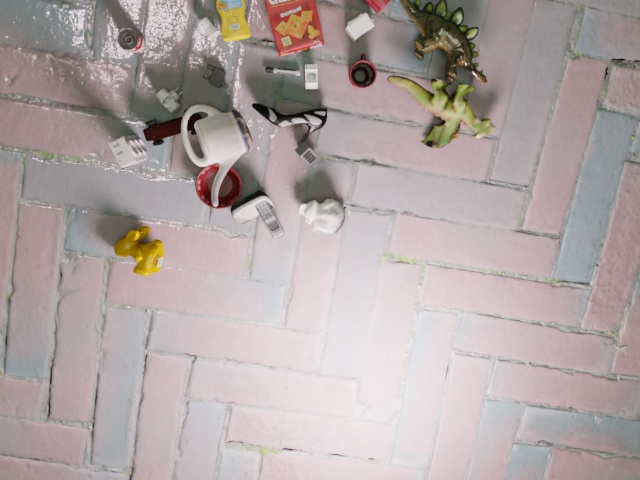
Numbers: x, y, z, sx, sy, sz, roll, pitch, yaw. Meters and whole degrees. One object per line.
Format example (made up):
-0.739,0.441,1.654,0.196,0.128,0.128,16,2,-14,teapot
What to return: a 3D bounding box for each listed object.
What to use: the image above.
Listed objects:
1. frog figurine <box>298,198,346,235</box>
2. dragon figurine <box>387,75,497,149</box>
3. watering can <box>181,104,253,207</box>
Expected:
0.006,-0.092,1.826,0.158,0.125,0.135,26,118,-19,frog figurine
0.421,-0.438,1.807,0.410,0.124,0.239,6,108,-2,dragon figurine
-0.332,-0.304,1.743,0.225,0.103,0.348,-21,89,-13,watering can
